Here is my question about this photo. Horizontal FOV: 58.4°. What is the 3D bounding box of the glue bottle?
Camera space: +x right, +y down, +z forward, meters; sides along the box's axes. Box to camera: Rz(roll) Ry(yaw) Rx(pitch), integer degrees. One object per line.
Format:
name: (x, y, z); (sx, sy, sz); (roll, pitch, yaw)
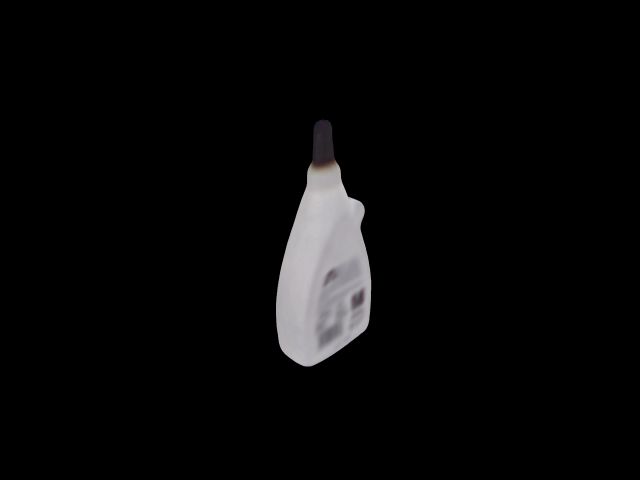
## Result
glue bottle: (0.004, 0.001, 0.400); (0.037, 0.173, 0.078); (25, 37, 39)
